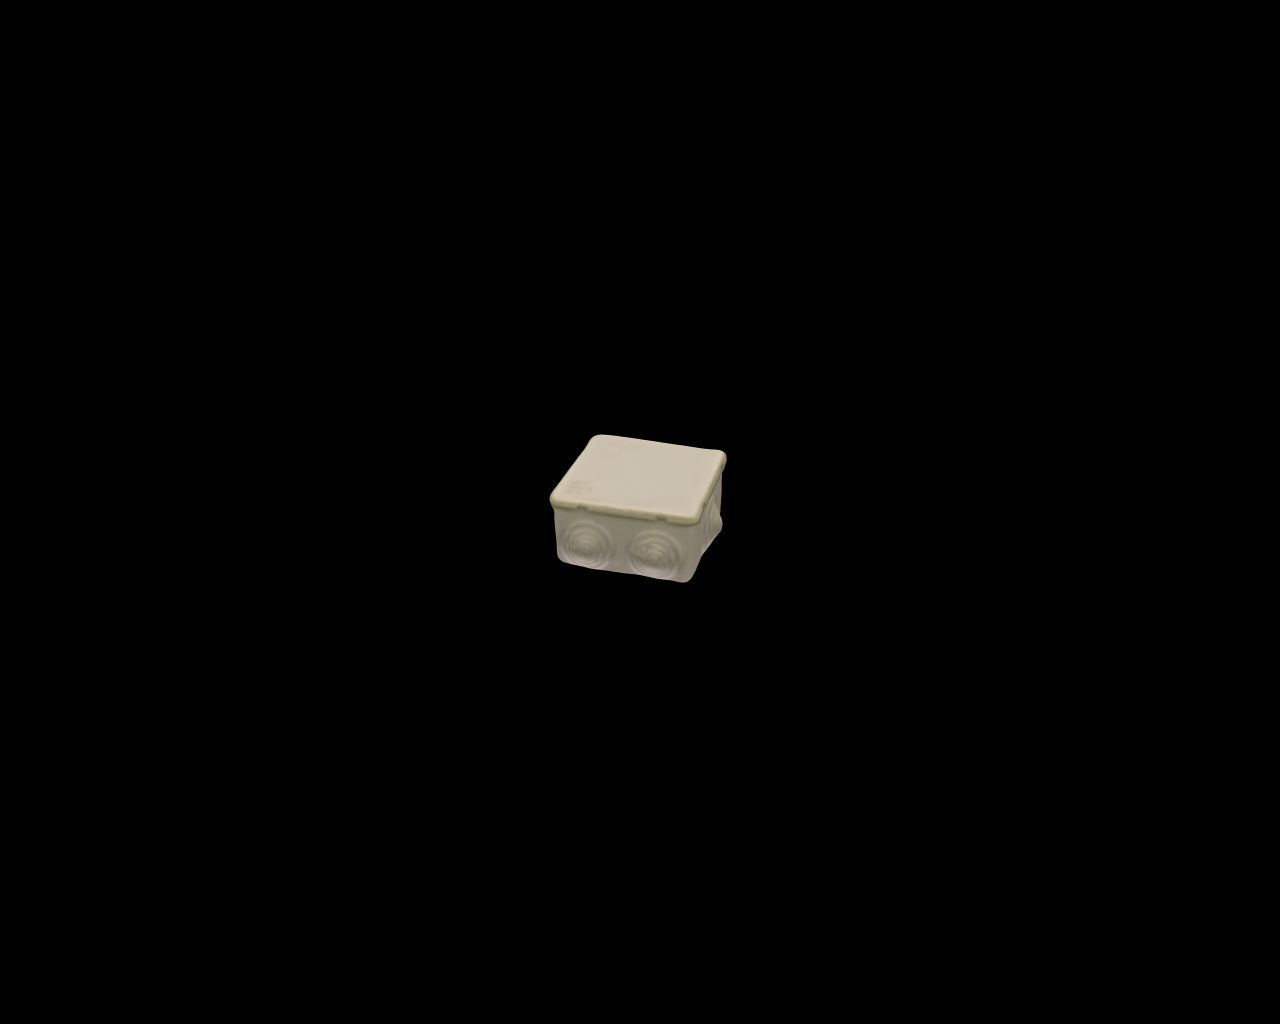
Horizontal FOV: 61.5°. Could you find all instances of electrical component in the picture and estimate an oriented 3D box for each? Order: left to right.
[{"bbox_3d":[0.001,-0.003,0.650,0.100,0.048,0.100,8,32,14],"label":"electrical component"}]
